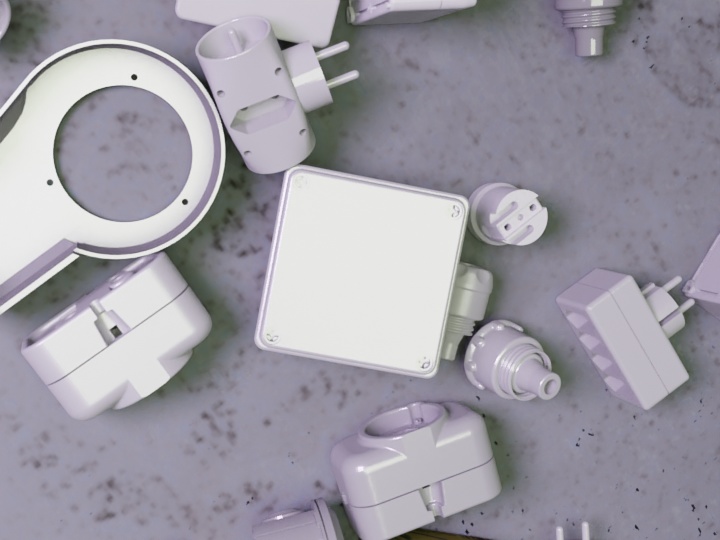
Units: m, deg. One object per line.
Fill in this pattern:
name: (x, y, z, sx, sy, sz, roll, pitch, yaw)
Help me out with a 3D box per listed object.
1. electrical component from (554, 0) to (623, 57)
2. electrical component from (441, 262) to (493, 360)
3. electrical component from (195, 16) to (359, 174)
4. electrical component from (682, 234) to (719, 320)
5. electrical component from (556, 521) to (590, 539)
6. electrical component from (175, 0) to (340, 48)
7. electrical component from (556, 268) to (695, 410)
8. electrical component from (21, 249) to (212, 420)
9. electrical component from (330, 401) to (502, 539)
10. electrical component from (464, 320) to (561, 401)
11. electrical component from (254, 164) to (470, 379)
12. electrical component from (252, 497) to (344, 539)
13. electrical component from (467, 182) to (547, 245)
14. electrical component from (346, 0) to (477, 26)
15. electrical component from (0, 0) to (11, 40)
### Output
electrical component: (0.144, -0.166, 0.677, 0.048, 0.048, 0.062, -8, 105, -15)
electrical component: (0.062, 0.026, 0.679, 0.035, 0.035, 0.061, 13, 96, -17)
electrical component: (-0.040, -0.103, 0.597, 0.079, 0.043, 0.077, -21, 129, 1)
electrical component: (0.273, 0.010, 0.705, 0.061, 0.096, 0.061, 33, 87, -17)
electrical component: (0.144, 0.207, 0.717, 0.077, 0.044, 0.079, -6, 98, -15)
electrical component: (-0.054, -0.181, 0.603, 0.100, 0.048, 0.099, 9, 114, -16)
electrical component: (0.187, 0.034, 0.709, 0.076, 0.047, 0.083, -35, 104, -9)
electrical component: (-0.136, 0.039, 0.614, 0.095, 0.054, 0.059, -36, 104, -10)
electrical component: (0.033, 0.121, 0.671, 0.095, 0.054, 0.059, -18, 101, -13)
electrical component: (0.100, 0.062, 0.676, 0.048, 0.062, 0.048, -12, 113, -29)
electrical component: (0.000, 0.000, 0.638, 0.109, 0.056, 0.108, 10, 93, -5)
electrical component: (-0.033, 0.181, 0.646, 0.051, 0.080, 0.080, -12, 99, -9)
electrical component: (0.092, -0.034, 0.675, 0.040, 0.046, 0.040, -2, 97, -15)
electrical component: (0.032, -0.177, 0.615, 0.061, 0.096, 0.061, -6, 98, -16)
electrical component: (-0.217, -0.143, 0.563, 0.055, 0.066, 0.048, 41, 83, 17)
